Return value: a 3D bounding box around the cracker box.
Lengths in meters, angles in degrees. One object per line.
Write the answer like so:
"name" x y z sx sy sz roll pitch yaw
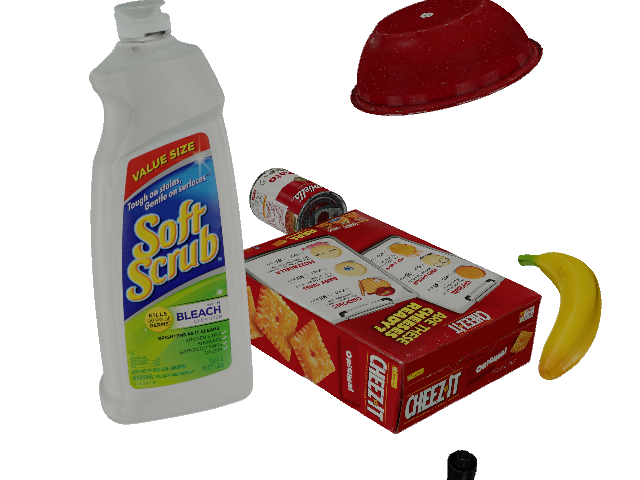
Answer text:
"cracker box" 0.042 0.057 0.869 0.163 0.072 0.214 -20 34 -38

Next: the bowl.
"bowl" 0.095 -0.160 0.870 0.162 0.055 0.162 -15 25 7

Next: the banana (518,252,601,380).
"banana" 0.230 0.062 1.001 0.070 0.037 0.197 -26 24 18

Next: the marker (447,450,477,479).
"marker" 0.088 0.182 0.699 0.020 0.121 0.020 1 36 -1

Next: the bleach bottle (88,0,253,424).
"bleach bottle" -0.101 -0.017 0.650 0.102 0.251 0.068 -10 21 -12

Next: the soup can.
"soup can" -0.026 -0.037 1.208 0.068 0.068 0.102 0 19 -38
